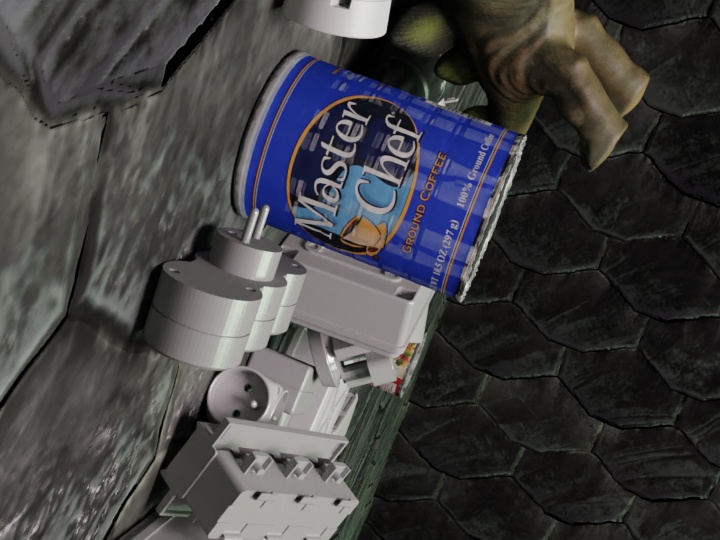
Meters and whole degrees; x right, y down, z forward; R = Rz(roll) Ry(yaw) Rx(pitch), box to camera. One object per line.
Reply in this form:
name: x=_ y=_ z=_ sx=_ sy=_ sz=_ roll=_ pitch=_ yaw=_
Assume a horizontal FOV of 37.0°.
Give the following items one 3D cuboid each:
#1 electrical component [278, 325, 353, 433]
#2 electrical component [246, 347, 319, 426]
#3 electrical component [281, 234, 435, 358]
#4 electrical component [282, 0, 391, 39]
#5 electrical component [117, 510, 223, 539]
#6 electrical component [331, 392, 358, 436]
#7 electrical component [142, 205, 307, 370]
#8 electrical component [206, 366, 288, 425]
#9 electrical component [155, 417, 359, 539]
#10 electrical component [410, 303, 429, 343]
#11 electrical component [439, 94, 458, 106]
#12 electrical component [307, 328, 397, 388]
electrical component: x=-0.050 y=0.115 z=0.939 sx=0.108 sy=0.056 sz=0.108 roll=76 pitch=37 yaw=-73
electrical component: x=-0.068 y=0.103 z=0.832 sx=0.065 sy=0.047 sz=0.076 roll=50 pitch=62 yaw=-81
electrical component: x=0.000 y=0.000 z=0.798 sx=0.108 sy=0.109 sz=0.056 roll=-58 pitch=164 yaw=-53
electrical component: x=-0.009 y=-0.149 z=0.547 sx=0.055 sy=0.055 sz=0.047 roll=-53 pitch=160 yaw=-61
electrical component: x=-0.134 y=0.217 z=0.671 sx=0.109 sy=0.056 sz=0.108 roll=-19 pitch=131 yaw=-79
electrical component: x=-0.050 y=0.153 z=1.035 sx=0.096 sy=0.062 sz=0.061 roll=-52 pitch=162 yaw=-63
electrical component: x=-0.064 y=0.000 z=0.576 sx=0.138 sy=0.052 sz=0.073 roll=-34 pitch=145 yaw=-75
electrical component: x=-0.086 y=0.111 z=0.750 sx=0.077 sy=0.044 sz=0.079 roll=81 pitch=31 yaw=-74
electrical component: x=-0.061 y=0.143 z=0.705 sx=0.078 sy=0.063 sz=0.121 roll=-52 pitch=143 yaw=14
electrical component: x=0.010 y=0.019 z=0.937 sx=0.108 sy=0.108 sz=0.060 roll=-5 pitch=110 yaw=-81
electrical component: x=0.053 y=-0.138 z=0.915 sx=0.042 sy=0.081 sz=0.063 roll=-48 pitch=129 yaw=-70
electrical component: x=-0.007 y=0.058 z=0.831 sx=0.078 sy=0.057 sz=0.058 roll=-101 pitch=174 yaw=-48
